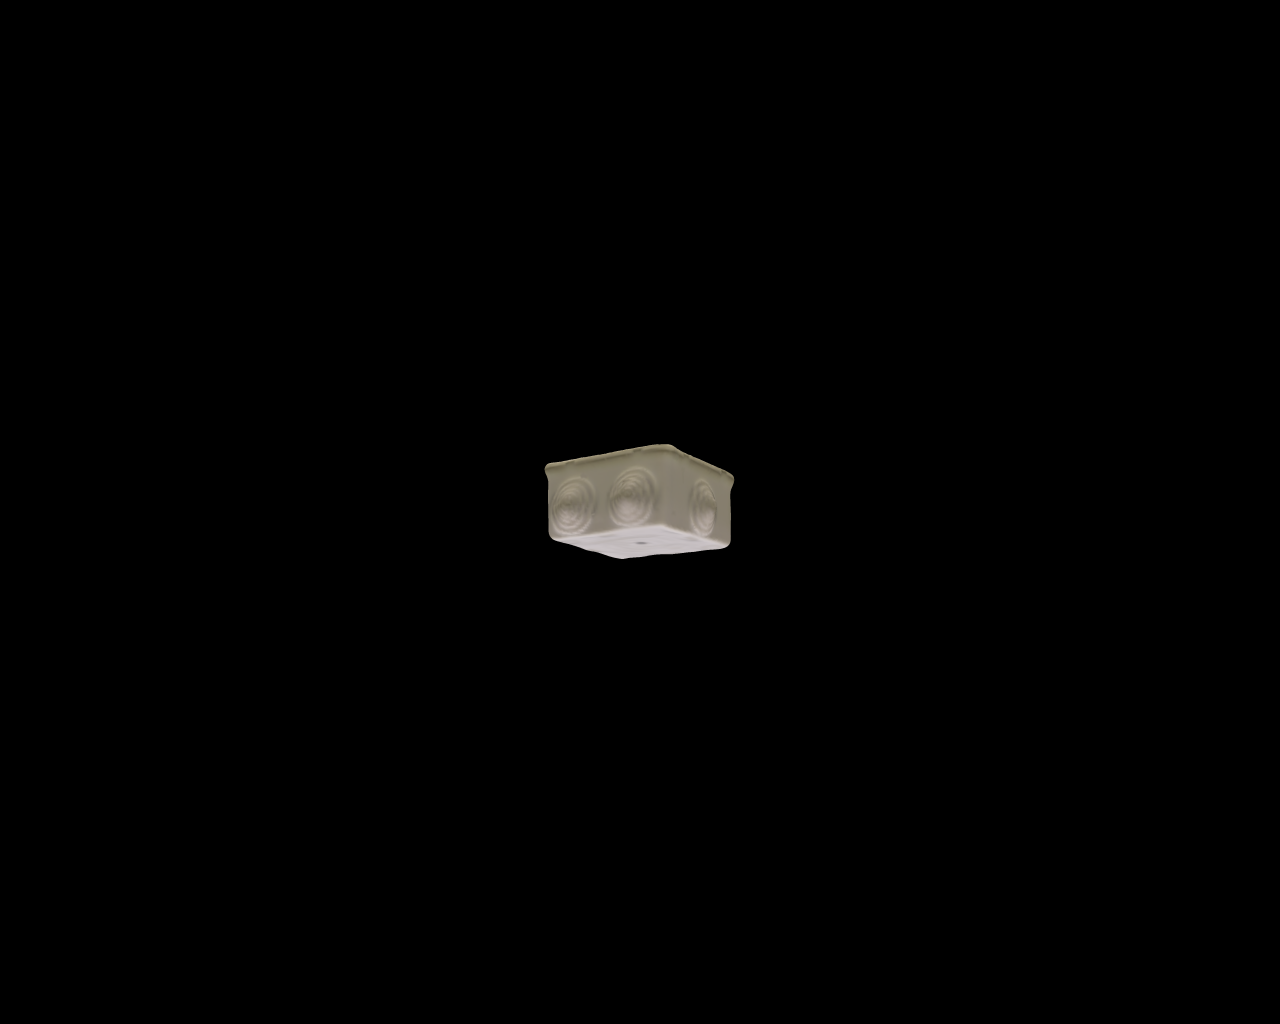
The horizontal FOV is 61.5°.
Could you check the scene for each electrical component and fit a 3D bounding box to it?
[{"bbox_3d":[0.001,-0.003,0.650,0.099,0.048,0.100,-7,-14,30],"label":"electrical component"}]
